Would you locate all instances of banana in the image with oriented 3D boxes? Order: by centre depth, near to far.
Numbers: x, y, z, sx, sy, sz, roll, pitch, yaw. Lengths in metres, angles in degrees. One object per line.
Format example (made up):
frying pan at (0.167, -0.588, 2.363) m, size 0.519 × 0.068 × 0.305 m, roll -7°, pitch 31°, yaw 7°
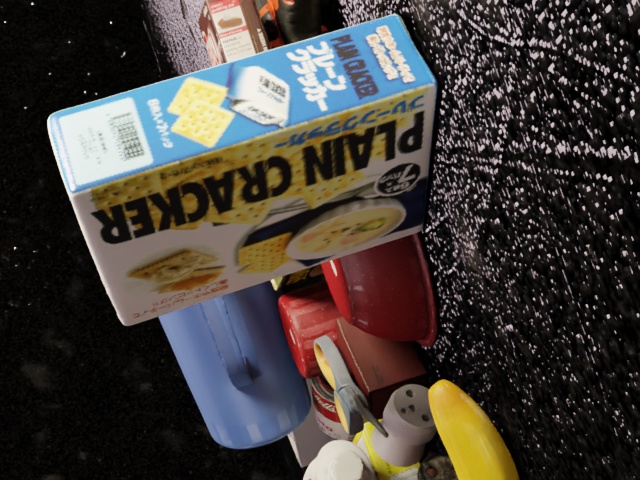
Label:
banana at (0.102, 0.182, 0.698) m, size 0.037 × 0.070 × 0.198 m, roll -61°, pitch -26°, yaw -62°

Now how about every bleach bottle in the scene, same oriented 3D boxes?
bleach bottle at (0.019, 0.239, 1.011) m, size 0.251 × 0.068 × 0.102 m, roll 91°, pitch 158°, yaw -63°

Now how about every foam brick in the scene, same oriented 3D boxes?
foam brick at (0.050, 0.100, 0.882) m, size 0.051 × 0.053 × 0.078 m, roll 84°, pitch 166°, yaw -54°

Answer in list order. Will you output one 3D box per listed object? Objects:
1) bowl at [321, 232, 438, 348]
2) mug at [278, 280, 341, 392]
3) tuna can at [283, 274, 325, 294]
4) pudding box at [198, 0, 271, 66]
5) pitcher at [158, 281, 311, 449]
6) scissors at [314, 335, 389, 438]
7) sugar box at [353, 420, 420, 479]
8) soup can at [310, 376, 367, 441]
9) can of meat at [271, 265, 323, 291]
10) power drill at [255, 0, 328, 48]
bowl at (0.034, 0.013, 0.812) m, size 0.162 × 0.055 × 0.162 m, roll 162°, pitch 90°, yaw -81°
mug at (0.014, 0.089, 0.991) m, size 0.093 × 0.081 × 0.117 m, roll -127°, pitch 21°, yaw -64°
tuna can at (-0.028, 0.026, 1.109) m, size 0.034 × 0.086 × 0.086 m, roll -124°, pitch 18°, yaw -55°
pudding box at (-0.061, -0.137, 0.812) m, size 0.113 × 0.039 × 0.090 m, roll -168°, pitch 58°, yaw -79°
pitcher at (-0.090, 0.081, 1.033) m, size 0.145 × 0.149 × 0.243 m, roll -1°, pitch 115°, yaw 38°
scissors at (0.031, 0.142, 0.856) m, size 0.202 × 0.016 × 0.096 m, roll -127°, pitch 19°, yaw -65°
sugar box at (0.068, 0.230, 1.050) m, size 0.176 × 0.048 × 0.093 m, roll 91°, pitch 159°, yaw -73°
soup can at (0.026, 0.157, 1.093) m, size 0.102 × 0.068 × 0.068 m, roll 86°, pitch 164°, yaw -58°
can of meat at (-0.006, 0.001, 0.938) m, size 0.102 × 0.084 × 0.057 m, roll 117°, pitch 135°, yaw -77°
power drill at (-0.028, -0.202, 0.790) m, size 0.187 × 0.057 × 0.184 m, roll 80°, pitch 166°, yaw -52°
